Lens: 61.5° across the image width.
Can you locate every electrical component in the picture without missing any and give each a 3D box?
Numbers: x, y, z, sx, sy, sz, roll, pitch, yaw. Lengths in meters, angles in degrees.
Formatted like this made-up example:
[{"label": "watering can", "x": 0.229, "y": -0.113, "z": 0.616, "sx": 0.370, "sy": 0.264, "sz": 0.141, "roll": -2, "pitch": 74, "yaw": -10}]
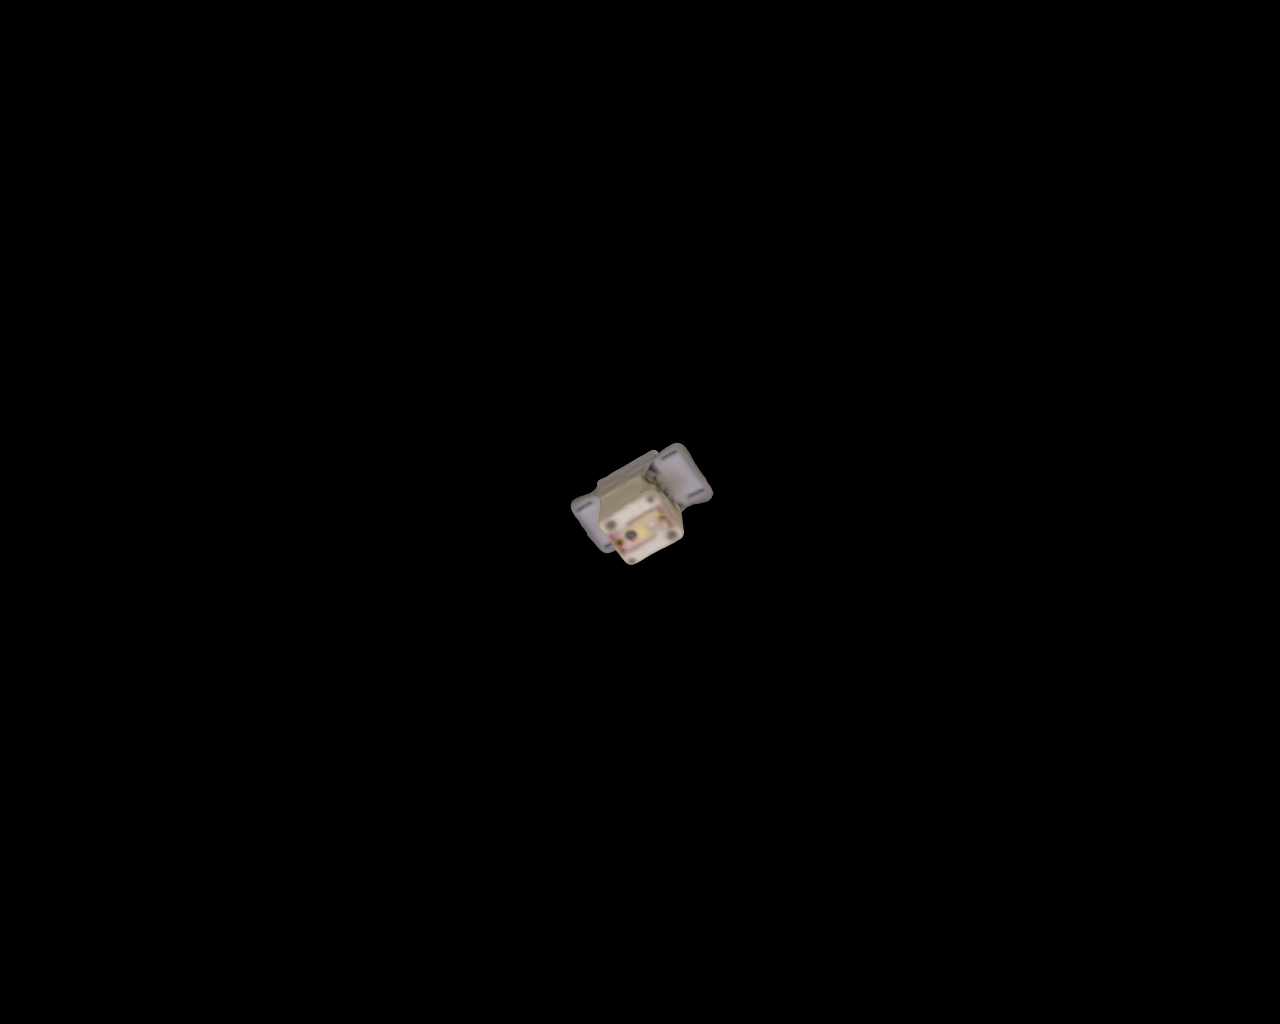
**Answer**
[{"label": "electrical component", "x": 0.001, "y": -0.003, "z": 0.650, "sx": 0.081, "sy": 0.042, "sz": 0.064, "roll": -30, "pitch": 23, "yaw": 14}]
